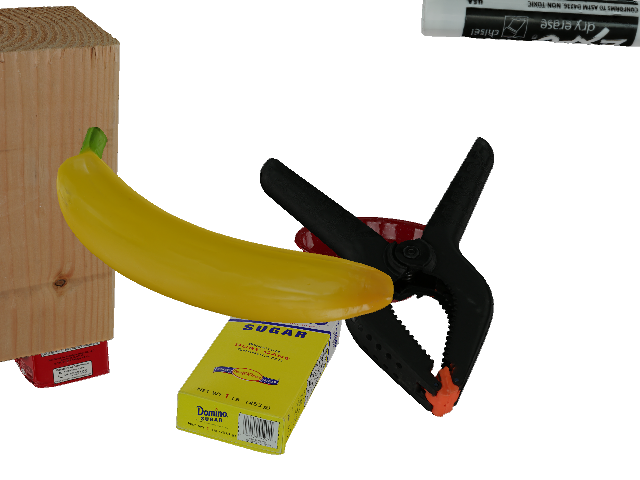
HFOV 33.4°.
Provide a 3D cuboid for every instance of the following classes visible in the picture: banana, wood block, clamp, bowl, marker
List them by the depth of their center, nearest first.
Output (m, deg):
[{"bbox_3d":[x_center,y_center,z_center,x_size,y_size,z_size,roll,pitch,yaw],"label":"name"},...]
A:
[{"bbox_3d":[0.099,-0.083,0.403,0.121,0.020,0.020,4,0,2],"label":"marker"},{"bbox_3d":[-0.062,-0.001,0.518,0.198,0.069,0.037,28,-29,22],"label":"banana"},{"bbox_3d":[-0.187,-0.037,0.686,0.090,0.206,0.090,-10,31,-30],"label":"wood block"},{"bbox_3d":[0.045,0.015,0.688,0.164,0.210,0.036,-2,-38,-3],"label":"clamp"},{"bbox_3d":[0.054,0.024,1.093,0.162,0.055,0.162,1,17,-1],"label":"bowl"}]

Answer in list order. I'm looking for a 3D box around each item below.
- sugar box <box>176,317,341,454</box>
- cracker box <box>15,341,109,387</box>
[{"bbox_3d":[-0.048,0.107,0.921,0.093,0.048,0.176,13,32,11],"label":"sugar box"},{"bbox_3d":[-0.240,-0.009,0.887,0.072,0.214,0.164,-13,28,-27],"label":"cracker box"}]
